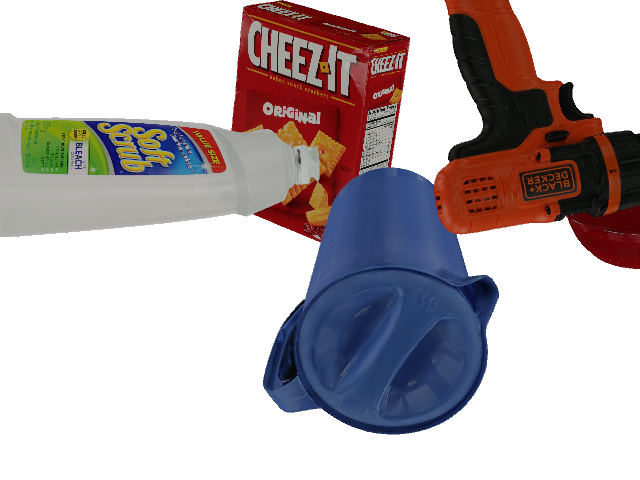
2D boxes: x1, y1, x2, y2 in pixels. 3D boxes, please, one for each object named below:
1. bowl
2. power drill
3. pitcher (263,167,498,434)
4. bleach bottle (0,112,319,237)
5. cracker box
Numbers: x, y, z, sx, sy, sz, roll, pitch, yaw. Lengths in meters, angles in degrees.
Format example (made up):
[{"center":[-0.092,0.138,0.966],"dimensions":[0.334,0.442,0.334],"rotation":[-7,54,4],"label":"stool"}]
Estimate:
[{"center":[0.329,-0.013,1.109],"dimensions":[0.162,0.055,0.162],"rotation":[-3,23,1],"label":"bowl"},{"center":[0.151,-0.106,0.676],"dimensions":[0.184,0.187,0.057],"rotation":[-11,-2,-4],"label":"power drill"},{"center":[0.045,0.036,0.834],"dimensions":[0.149,0.145,0.242],"rotation":[10,24,-1],"label":"pitcher"},{"center":[-0.128,-0.058,0.838],"dimensions":[0.250,0.068,0.102],"rotation":[-4,45,-8],"label":"bleach bottle"},{"center":[-0.009,-0.115,1.069],"dimensions":[0.164,0.214,0.071],"rotation":[24,29,32],"label":"cracker box"}]
